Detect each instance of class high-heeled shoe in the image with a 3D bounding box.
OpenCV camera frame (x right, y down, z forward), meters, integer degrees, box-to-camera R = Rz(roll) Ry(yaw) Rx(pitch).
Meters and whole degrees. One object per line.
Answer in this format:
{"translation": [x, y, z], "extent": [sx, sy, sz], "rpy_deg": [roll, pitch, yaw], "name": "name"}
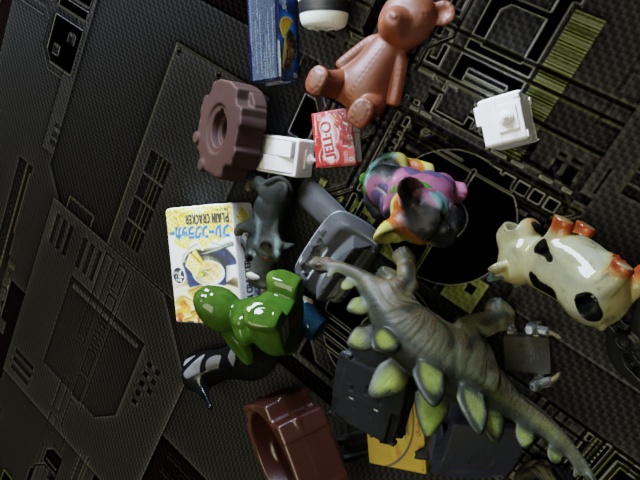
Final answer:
{"translation": [-0.164, 0.203, 1.006], "extent": [0.248, 0.086, 0.145], "rpy_deg": [-45, 41, 7], "name": "high-heeled shoe"}

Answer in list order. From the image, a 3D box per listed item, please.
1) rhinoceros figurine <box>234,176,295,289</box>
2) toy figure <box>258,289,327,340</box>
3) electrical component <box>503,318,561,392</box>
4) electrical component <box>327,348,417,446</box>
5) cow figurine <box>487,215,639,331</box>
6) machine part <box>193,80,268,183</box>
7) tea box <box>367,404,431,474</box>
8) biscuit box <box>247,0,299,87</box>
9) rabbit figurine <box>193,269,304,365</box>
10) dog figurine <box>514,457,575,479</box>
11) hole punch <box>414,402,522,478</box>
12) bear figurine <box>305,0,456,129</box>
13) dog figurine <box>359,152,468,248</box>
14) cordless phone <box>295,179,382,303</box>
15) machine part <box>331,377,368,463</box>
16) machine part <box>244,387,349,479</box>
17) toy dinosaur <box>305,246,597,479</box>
{"translation": [-0.085, -0.014, 0.897], "extent": [0.112, 0.073, 0.190], "rpy_deg": [21, 102, 47], "name": "rhinoceros figurine"}
{"translation": [-0.056, 0.108, 0.924], "extent": [0.155, 0.057, 0.064], "rpy_deg": [36, 77, 23], "name": "toy figure"}
{"translation": [0.291, 0.153, 0.737], "extent": [0.078, 0.045, 0.102], "rpy_deg": [4, 98, 28], "name": "electrical component"}
{"translation": [0.079, 0.212, 0.780], "extent": [0.115, 0.058, 0.134], "rpy_deg": [16, 103, 27], "name": "electrical component"}
{"translation": [0.295, 0.036, 0.674], "extent": [0.127, 0.085, 0.195], "rpy_deg": [-64, 35, 21], "name": "cow figurine"}
{"translation": [-0.154, -0.185, 0.910], "extent": [0.179, 0.056, 0.179], "rpy_deg": [-6, 82, 52], "name": "machine part"}
{"translation": [0.125, 0.259, 0.830], "extent": [0.098, 0.068, 0.169], "rpy_deg": [-4, 95, 30], "name": "tea box"}
{"translation": [-0.077, -0.358, 0.878], "extent": [0.063, 0.059, 0.202], "rpy_deg": [2, 97, 31], "name": "biscuit box"}
{"translation": [-0.115, 0.117, 0.858], "extent": [0.170, 0.121, 0.158], "rpy_deg": [11, 139, 18], "name": "rabbit figurine"}
{"translation": [0.312, 0.399, 0.687], "extent": [0.121, 0.172, 0.190], "rpy_deg": [-37, 85, 17], "name": "dog figurine"}
{"translation": [0.214, 0.280, 0.745], "extent": [0.142, 0.092, 0.115], "rpy_deg": [4, 97, -8], "name": "hole punch"}
{"translation": [0.089, -0.267, 0.758], "extent": [0.120, 0.132, 0.195], "rpy_deg": [42, 120, 12], "name": "bear figurine"}
{"translation": [0.110, -0.053, 0.718], "extent": [0.192, 0.219, 0.108], "rpy_deg": [32, 107, 22], "name": "dog figurine"}
{"translation": [-0.002, -0.002, 0.878], "extent": [0.184, 0.088, 0.146], "rpy_deg": [47, 117, 29], "name": "cordless phone"}
{"translation": [0.053, 0.286, 0.872], "extent": [0.039, 0.084, 0.139], "rpy_deg": [-33, 59, 59], "name": "machine part"}
{"translation": [-0.039, 0.346, 0.876], "extent": [0.201, 0.087, 0.201], "rpy_deg": [69, 155, 8], "name": "machine part"}
{"translation": [0.171, 0.157, 0.707], "extent": [0.472, 0.198, 0.105], "rpy_deg": [31, 140, 13], "name": "toy dinosaur"}
